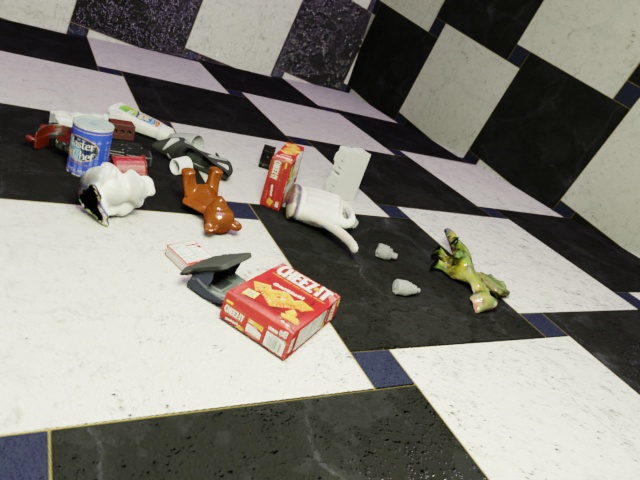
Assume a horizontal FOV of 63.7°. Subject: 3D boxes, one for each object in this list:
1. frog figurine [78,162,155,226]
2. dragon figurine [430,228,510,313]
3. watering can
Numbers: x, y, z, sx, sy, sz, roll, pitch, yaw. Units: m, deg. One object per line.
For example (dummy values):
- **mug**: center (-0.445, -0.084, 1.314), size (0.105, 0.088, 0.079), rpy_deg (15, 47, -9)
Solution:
- **frog figurine**: center (-0.481, -0.123, 1.222), size (0.122, 0.135, 0.162), rpy_deg (2, 31, 35)
- **dragon figurine**: center (0.471, 0.095, 1.579), size (0.243, 0.120, 0.417), rpy_deg (39, 27, 0)
- **watering can**: center (0.005, -0.077, 1.538), size (0.224, 0.102, 0.354), rpy_deg (14, 25, -12)
